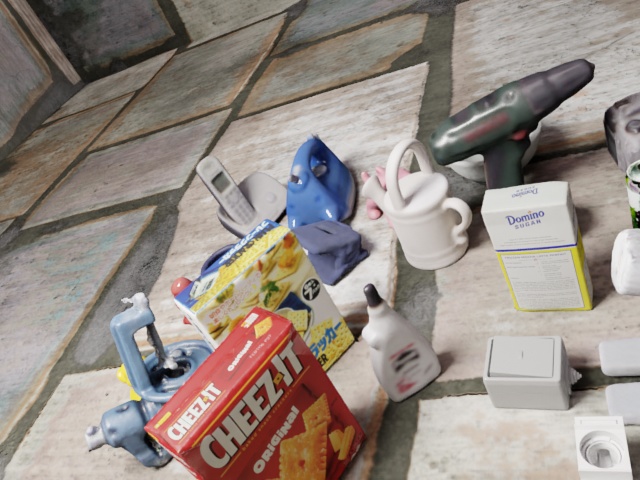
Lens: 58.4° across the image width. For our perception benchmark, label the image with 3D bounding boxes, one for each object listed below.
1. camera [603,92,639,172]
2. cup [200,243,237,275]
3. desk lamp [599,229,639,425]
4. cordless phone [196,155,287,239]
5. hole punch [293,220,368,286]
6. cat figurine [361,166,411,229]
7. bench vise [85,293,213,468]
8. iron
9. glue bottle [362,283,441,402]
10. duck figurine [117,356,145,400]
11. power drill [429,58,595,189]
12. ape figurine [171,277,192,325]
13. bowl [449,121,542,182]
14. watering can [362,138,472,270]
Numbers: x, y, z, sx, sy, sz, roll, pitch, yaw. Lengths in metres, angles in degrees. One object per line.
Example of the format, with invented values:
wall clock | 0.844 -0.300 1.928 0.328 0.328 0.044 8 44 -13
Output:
camera | 0.488 -0.160 0.811 0.136 0.101 0.143 -17 35 16
cup | -0.127 0.061 0.962 0.117 0.095 0.091 -26 33 3
desk lamp | 0.349 0.066 0.504 0.202 0.214 0.118 -11 37 24
cordless phone | -0.151 -0.103 1.117 0.093 0.185 0.148 5 46 40
hole punch | 0.009 0.003 0.945 0.101 0.091 0.108 -40 35 -17
cat figurine | 0.116 -0.085 0.962 0.067 0.118 0.127 -40 35 -17
bench vise | -0.221 0.187 0.747 0.121 0.220 0.208 10 49 43
iron | -0.008 -0.128 1.087 0.118 0.142 0.258 -14 36 21
glue bottle | 0.084 0.114 0.668 0.078 0.173 0.037 -35 34 -10
duck figurine | -0.260 0.210 0.866 0.104 0.086 0.077 -8 38 27
power drill | 0.283 -0.130 0.820 0.229 0.209 0.075 -17 35 17
ape figurine | -0.221 0.100 0.980 0.076 0.092 0.077 -32 34 -6
bowl | 0.291 -0.148 0.961 0.167 0.075 0.167 -19 34 14
watering can | 0.137 -0.057 0.840 0.172 0.194 0.101 -6 39 30
